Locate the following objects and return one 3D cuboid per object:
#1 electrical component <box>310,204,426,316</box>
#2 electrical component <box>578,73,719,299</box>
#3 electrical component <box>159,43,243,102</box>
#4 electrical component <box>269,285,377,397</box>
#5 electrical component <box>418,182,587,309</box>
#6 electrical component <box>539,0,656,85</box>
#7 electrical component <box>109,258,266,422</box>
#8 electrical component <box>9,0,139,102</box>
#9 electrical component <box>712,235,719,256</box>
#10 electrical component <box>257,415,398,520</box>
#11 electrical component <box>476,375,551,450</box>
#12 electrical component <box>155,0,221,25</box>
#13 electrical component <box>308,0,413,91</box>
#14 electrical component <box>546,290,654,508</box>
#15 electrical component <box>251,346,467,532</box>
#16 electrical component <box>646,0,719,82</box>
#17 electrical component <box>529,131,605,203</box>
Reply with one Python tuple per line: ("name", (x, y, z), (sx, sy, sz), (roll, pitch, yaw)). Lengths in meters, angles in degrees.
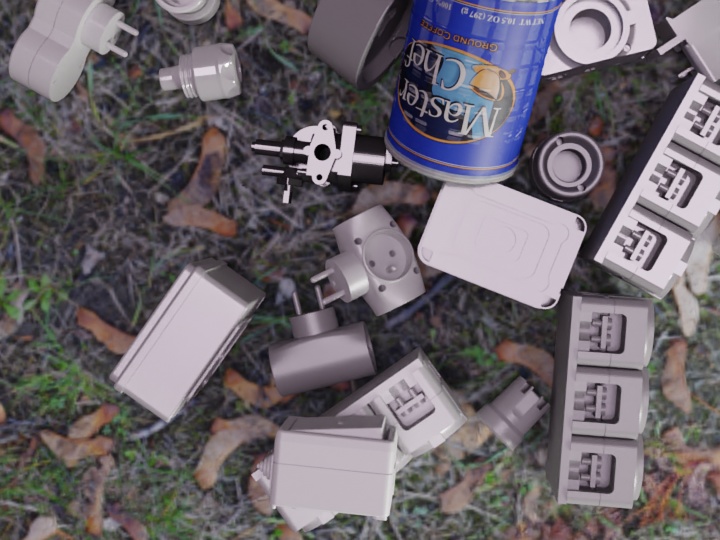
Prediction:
("electrical component", (0.000, 0.000, 0.832), (0.079, 0.044, 0.077), (-27, 90, -21))
("electrical component", (0.231, -0.059, 0.798), (0.062, 0.089, 0.150), (29, 94, 3))
("electrical component", (-0.126, -0.153, 0.844), (0.062, 0.043, 0.043), (-7, 91, 5))
("electrical component", (-0.033, 0.052, 0.843), (0.077, 0.044, 0.079), (-14, 91, 4))
("electrical component", (0.108, -0.023, 0.825), (0.113, 0.057, 0.078), (22, 93, 3))
("electrical component", (0.159, -0.226, 0.812), (0.089, 0.062, 0.150), (-13, 91, 4))
("electrical component", (-0.128, 0.050, 0.819), (0.056, 0.108, 0.108), (35, 94, 0))
("electrical component", (-0.210, -0.194, 0.844), (0.074, 0.052, 0.138), (29, 94, 3))
("electrical component", (0.329, -0.025, 0.813), (0.100, 0.048, 0.099), (36, 94, 2))
("electrical component", (-0.023, 0.131, 0.745), (0.096, 0.062, 0.061), (5, 92, 4))
("electrical component", (0.120, 0.110, 0.838), (0.046, 0.040, 0.040), (-45, 88, -2))
("electrical component", (-0.135, -0.217, 0.837), (0.045, 0.055, 0.045), (0, 92, 4))
("electrical component", (0.003, -0.196, 0.804), (0.060, 0.108, 0.108), (34, 94, 9))
("electrical component", (0.180, 0.093, 0.807), (0.062, 0.089, 0.150), (4, 92, 4))
("electrical component", (0.002, 0.130, 0.821), (0.150, 0.089, 0.061), (-35, 89, 4))
("electrical component", (0.264, -0.175, 0.817), (0.081, 0.042, 0.063), (-34, 93, 5))
("electrical component", (0.159, -0.080, 0.824), (0.055, 0.047, 0.055), (0, 92, 4))
